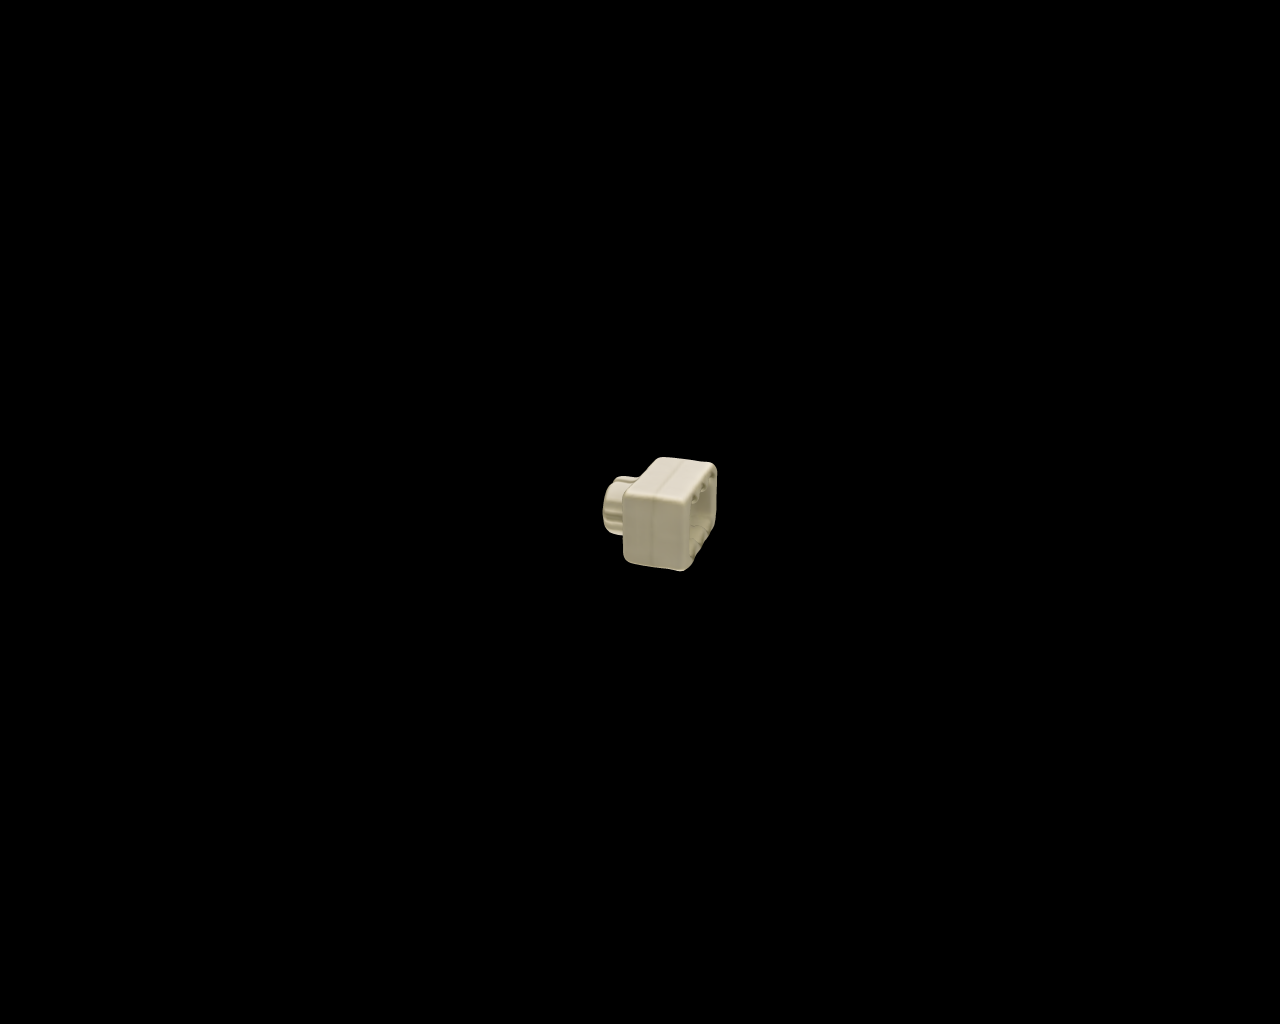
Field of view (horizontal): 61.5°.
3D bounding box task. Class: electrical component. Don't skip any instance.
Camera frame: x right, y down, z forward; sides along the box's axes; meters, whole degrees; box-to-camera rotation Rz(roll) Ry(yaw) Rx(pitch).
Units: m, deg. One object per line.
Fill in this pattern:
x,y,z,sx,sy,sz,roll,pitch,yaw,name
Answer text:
0.001,-0.003,0.650,0.077,0.047,0.066,8,26,18,electrical component
